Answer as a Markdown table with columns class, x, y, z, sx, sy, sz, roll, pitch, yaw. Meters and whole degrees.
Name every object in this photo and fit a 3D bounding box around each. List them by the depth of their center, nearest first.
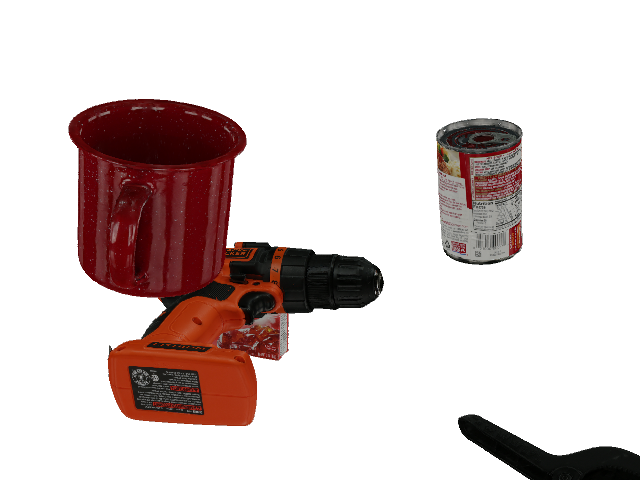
| class | x | y | z | sx | sy | sz | roll | pitch | yaw |
| --- | --- | --- | --- | --- | --- | --- | --- | --- | --- |
| mug | -0.090 | -0.017 | 0.568 | 0.093 | 0.081 | 0.117 | 8 | 28 | 0 |
| power drill | -0.057 | 0.061 | 0.777 | 0.184 | 0.057 | 0.187 | -1 | 24 | 15 |
| soup can | 0.130 | -0.040 | 0.866 | 0.068 | 0.102 | 0.068 | -5 | 26 | 2 |
| clamp | 0.195 | 0.214 | 0.873 | 0.210 | 0.036 | 0.164 | 3 | 38 | 24 |
| gelatin box | -0.075 | 0.069 | 1.003 | 0.089 | 0.073 | 0.030 | 7 | 18 | 18 |
